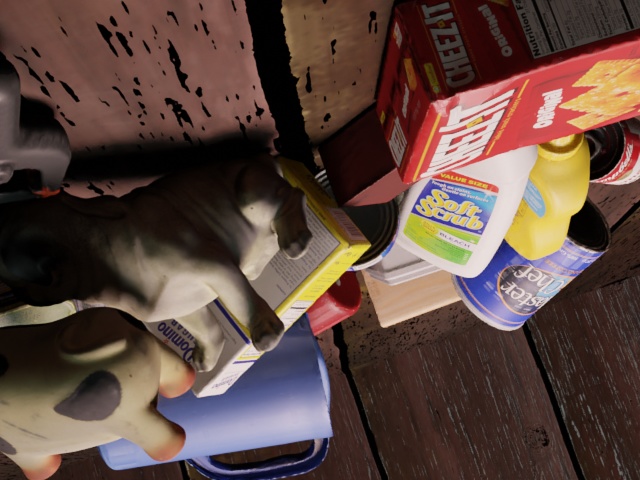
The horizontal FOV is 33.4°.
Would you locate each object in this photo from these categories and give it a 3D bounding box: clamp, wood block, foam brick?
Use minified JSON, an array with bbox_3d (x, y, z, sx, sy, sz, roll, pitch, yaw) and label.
[{"bbox_3d":[-0.190,-0.042,0.554,0.120,0.039,0.171,-17,168,0],"label":"clamp"},{"bbox_3d":[0.160,0.026,1.259,0.206,0.090,0.090,-21,174,11],"label":"wood block"},{"bbox_3d":[0.045,-0.063,0.791,0.052,0.051,0.078,-8,164,-39],"label":"foam brick"}]

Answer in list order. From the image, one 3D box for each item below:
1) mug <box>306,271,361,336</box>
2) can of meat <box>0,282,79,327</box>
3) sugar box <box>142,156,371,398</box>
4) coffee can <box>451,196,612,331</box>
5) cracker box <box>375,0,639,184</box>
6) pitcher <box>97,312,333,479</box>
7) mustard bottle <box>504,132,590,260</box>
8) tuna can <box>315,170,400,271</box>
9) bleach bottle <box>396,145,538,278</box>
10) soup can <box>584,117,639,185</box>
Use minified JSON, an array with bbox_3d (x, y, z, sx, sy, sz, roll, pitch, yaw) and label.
[{"bbox_3d":[-0.004,0.057,1.203,0.082,0.093,0.117,-32,-171,30],"label":"mug"},{"bbox_3d":[-0.220,0.042,0.744,0.102,0.084,0.057,-18,131,-8],"label":"can of meat"},{"bbox_3d":[-0.054,0.030,0.825,0.176,0.093,0.048,-46,159,19],"label":"sugar box"},{"bbox_3d":[0.219,0.014,1.119,0.102,0.103,0.140,-6,147,-46],"label":"coffee can"},{"bbox_3d":[0.150,-0.113,0.672,0.213,0.072,0.164,-17,167,-5],"label":"cracker box"},{"bbox_3d":[-0.109,0.173,1.115,0.243,0.149,0.145,-12,153,-1],"label":"pitcher"},{"bbox_3d":[0.188,-0.058,0.911,0.058,0.096,0.191,-19,160,-7],"label":"mustard bottle"},{"bbox_3d":[0.024,-0.018,0.881,0.086,0.086,0.033,-19,170,4],"label":"tuna can"},{"bbox_3d":[0.117,-0.053,0.872,0.068,0.102,0.251,-57,168,-20],"label":"bleach bottle"},{"bbox_3d":[0.261,-0.086,0.981,0.069,0.068,0.102,-25,167,30],"label":"soup can"}]
